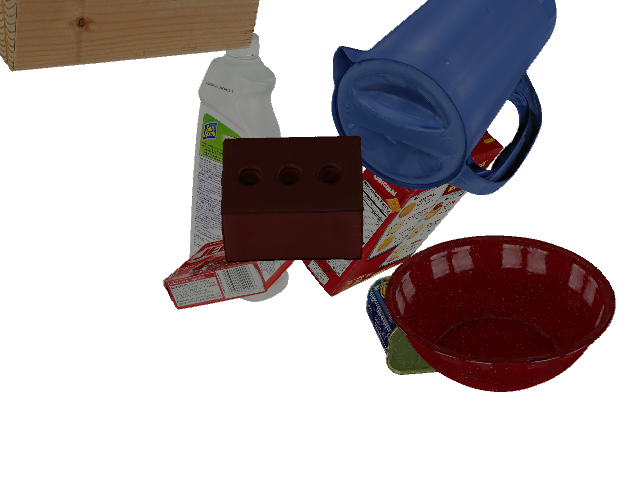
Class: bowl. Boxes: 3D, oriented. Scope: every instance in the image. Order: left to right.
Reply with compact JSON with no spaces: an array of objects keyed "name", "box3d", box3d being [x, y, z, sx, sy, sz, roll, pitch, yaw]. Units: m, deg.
[{"name":"bowl","box3d":[0.127,0.059,0.769,0.162,0.055,0.162,-3,31,2]}]

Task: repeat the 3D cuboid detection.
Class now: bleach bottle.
[{"name":"bleach bottle","box3d":[-0.074,-0.073,1.027,0.103,0.251,0.067,19,28,28]}]

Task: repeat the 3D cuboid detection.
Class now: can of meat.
[{"name":"can of meat","box3d":[0.099,0.073,0.981,0.102,0.057,0.084,-3,31,-13]}]

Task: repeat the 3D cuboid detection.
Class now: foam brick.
[{"name":"foam brick","box3d":[-0.015,-0.023,0.592,0.078,0.053,0.051,-2,-32,1]}]

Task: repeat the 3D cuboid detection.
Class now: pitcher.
[{"name":"pitcher","box3d":[0.133,-0.157,0.986,0.145,0.149,0.242,10,42,34]}]

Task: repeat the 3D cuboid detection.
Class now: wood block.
[{"name":"wood block","box3d":[-0.157,-0.203,0.849,0.205,0.091,0.090,-12,44,-32]}]

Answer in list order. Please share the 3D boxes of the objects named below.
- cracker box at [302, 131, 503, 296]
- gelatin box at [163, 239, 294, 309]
[{"name":"cracker box","box3d":[0.091,-0.044,1.242,0.163,0.072,0.214,-22,-25,-48]},{"name":"gelatin box","box3d":[-0.069,0.020,0.846,0.089,0.030,0.073,-12,19,29]}]
